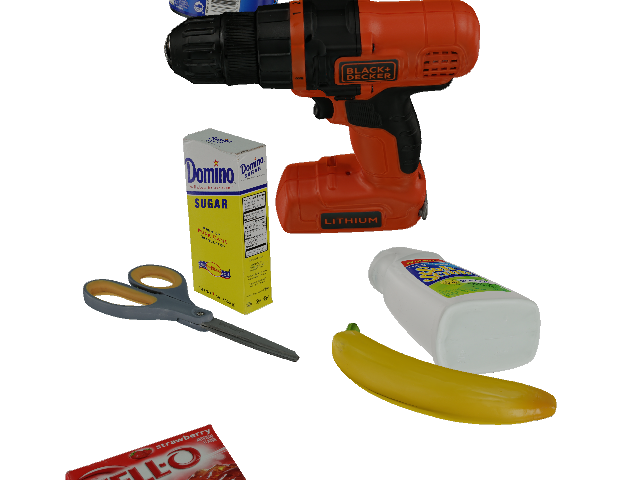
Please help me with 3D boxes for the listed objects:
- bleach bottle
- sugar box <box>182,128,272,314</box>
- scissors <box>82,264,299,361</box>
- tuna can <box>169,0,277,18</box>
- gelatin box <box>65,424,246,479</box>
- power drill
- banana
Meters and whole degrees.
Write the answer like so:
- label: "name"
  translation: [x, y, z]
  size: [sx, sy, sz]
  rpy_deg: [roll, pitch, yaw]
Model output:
- label: "bleach bottle"
  translation: [0.102, 0.052, 1.005]
  size: [0.102, 0.068, 0.251]
  rpy_deg: [-3, 14, -19]
- label: "sugar box"
  translation: [-0.096, -0.020, 1.106]
  size: [0.048, 0.176, 0.093]
  rpy_deg: [-23, 30, -38]
- label: "scissors"
  translation: [-0.098, 0.056, 0.886]
  size: [0.202, 0.016, 0.096]
  rpy_deg: [12, 25, 15]
- label: "tuna can"
  translation: [-0.075, -0.193, 0.833]
  size: [0.086, 0.034, 0.086]
  rpy_deg: [8, 23, -3]
- label: "gelatin box"
  translation: [-0.087, 0.142, 0.584]
  size: [0.089, 0.030, 0.073]
  rpy_deg: [-15, 27, -20]
- label: "power drill"
  translation: [0.003, -0.077, 0.681]
  size: [0.184, 0.057, 0.188]
  rpy_deg: [-1, -33, 1]
- label: "banana"
  translation: [0.075, 0.099, 0.794]
  size: [0.198, 0.037, 0.069]
  rpy_deg: [19, 37, 38]
